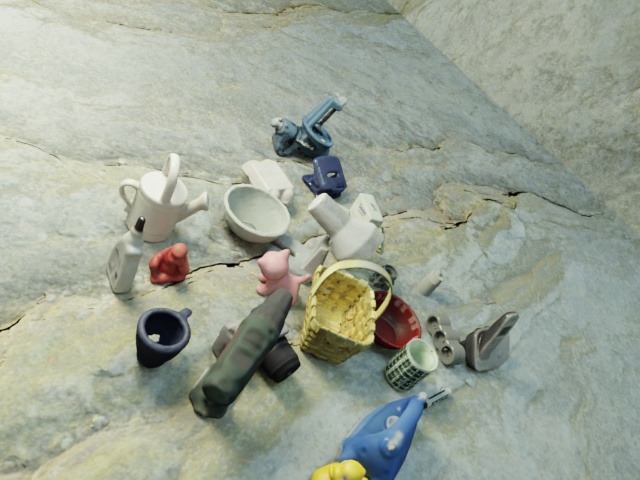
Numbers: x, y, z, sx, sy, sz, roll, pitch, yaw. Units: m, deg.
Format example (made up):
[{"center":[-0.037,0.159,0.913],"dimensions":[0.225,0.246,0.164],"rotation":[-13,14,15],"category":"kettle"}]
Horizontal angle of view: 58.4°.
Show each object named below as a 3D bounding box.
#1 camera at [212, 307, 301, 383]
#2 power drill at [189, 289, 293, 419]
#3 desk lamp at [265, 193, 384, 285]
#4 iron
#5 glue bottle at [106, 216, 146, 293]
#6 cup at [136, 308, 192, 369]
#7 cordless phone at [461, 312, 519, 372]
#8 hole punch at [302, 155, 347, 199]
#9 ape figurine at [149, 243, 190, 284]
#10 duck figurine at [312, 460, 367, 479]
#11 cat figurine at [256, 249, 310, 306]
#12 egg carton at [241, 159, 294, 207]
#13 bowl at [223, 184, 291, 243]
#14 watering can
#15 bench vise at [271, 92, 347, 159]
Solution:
[{"center":[-0.106,0.204,1.096],"dimensions":[0.144,0.100,0.136],"rotation":[-19,63,-47],"category":"camera"},{"center":[-0.139,0.205,0.979],"dimensions":[0.075,0.208,0.230],"rotation":[35,37,-2],"category":"power drill"},{"center":[0.012,0.005,1.306],"dimensions":[0.203,0.213,0.118],"rotation":[32,37,-5],"category":"desk lamp"},{"center":[0.149,0.358,1.098],"dimensions":[0.118,0.141,0.259],"rotation":[43,38,9],"category":"iron"},{"center":[-0.347,0.019,1.043],"dimensions":[0.037,0.173,0.078],"rotation":[1,49,-37],"category":"glue bottle"},{"center":[-0.275,0.172,1.001],"dimensions":[0.091,0.095,0.118],"rotation":[39,37,4],"category":"cup"},{"center":[0.448,0.240,1.421],"dimensions":[0.148,0.185,0.094],"rotation":[-4,52,-41],"category":"cordless phone"},{"center":[0.024,-0.176,1.608],"dimensions":[0.109,0.091,0.101],"rotation":[-13,58,-45],"category":"hole punch"},{"center":[-0.290,0.041,1.131],"dimensions":[0.078,0.092,0.076],"rotation":[31,37,-7],"category":"ape figurine"},{"center":[0.048,0.418,1.000],"dimensions":[0.105,0.086,0.077],"rotation":[19,40,-21],"category":"duck figurine"},{"center":[-0.084,0.072,1.239],"dimensions":[0.128,0.117,0.067],"rotation":[24,39,-15],"category":"cat figurine"},{"center":[-0.133,-0.143,1.468],"dimensions":[0.107,0.069,0.150],"rotation":[-12,58,-44],"category":"egg carton"},{"center":[-0.158,-0.049,1.344],"dimensions":[0.168,0.074,0.167],"rotation":[22,40,-19],"category":"bowl"},{"center":[-0.314,-0.093,1.171],"dimensions":[0.173,0.194,0.100],"rotation":[-3,51,-40],"category":"watering can"},{"center":[-0.025,-0.321,1.619],"dimensions":[0.208,0.219,0.121],"rotation":[-10,57,-44],"category":"bench vise"}]
